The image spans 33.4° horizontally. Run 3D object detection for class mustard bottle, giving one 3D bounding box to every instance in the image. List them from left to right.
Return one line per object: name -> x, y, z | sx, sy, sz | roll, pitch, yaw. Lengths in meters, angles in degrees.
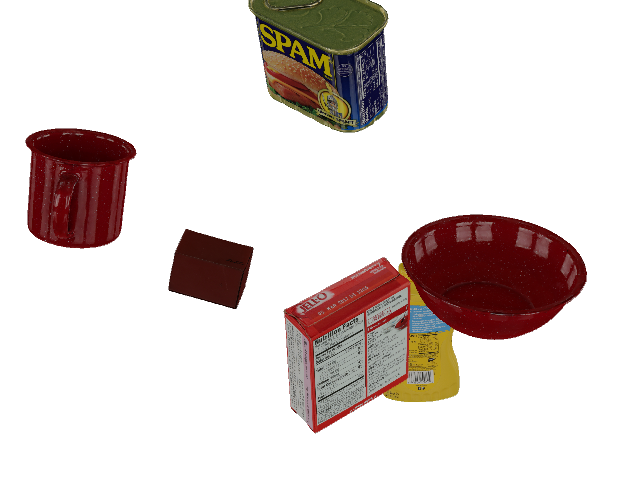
mustard bottle -> 0.117, 0.100, 1.288 | 0.096, 0.192, 0.058 | -2, 22, 6

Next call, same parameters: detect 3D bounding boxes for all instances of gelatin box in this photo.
gelatin box -> 0.016, 0.062, 0.632 | 0.073, 0.089, 0.030 | -27, 47, -24

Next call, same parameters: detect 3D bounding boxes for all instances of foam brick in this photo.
foam brick -> -0.117, 0.031, 1.141 | 0.078, 0.051, 0.053 | 16, 31, 1

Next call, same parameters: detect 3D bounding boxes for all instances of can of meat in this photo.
can of meat -> 0.001, -0.135, 0.776 | 0.102, 0.084, 0.057 | 31, 60, 29

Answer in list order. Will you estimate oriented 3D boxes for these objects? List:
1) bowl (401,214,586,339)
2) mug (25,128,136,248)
bowl -> 0.150, 0.039, 0.948 | 0.162, 0.055, 0.162 | 1, 32, -1
mug -> -0.210, -0.040, 0.916 | 0.093, 0.081, 0.117 | 8, 22, -6
